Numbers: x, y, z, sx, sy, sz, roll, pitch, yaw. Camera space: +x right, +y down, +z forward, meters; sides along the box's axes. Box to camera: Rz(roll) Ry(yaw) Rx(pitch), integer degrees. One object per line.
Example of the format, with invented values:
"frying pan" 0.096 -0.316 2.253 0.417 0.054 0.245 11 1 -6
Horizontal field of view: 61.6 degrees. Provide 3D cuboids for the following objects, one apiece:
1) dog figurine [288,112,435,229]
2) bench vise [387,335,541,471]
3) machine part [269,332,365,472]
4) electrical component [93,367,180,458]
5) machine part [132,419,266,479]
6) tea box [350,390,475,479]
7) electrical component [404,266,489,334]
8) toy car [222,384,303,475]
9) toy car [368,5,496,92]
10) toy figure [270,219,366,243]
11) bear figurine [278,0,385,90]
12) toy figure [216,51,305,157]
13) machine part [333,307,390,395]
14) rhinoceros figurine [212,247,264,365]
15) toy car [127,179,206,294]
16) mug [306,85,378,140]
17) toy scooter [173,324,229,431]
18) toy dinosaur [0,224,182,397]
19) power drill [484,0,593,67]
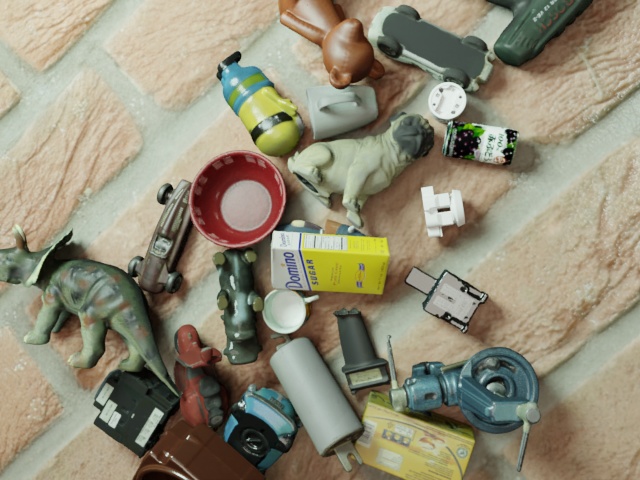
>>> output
"dog figurine" 0.064 -0.139 0.841 0.172 0.121 0.190 37 82 6
"bench vise" 0.215 0.212 0.746 0.224 0.240 0.128 4 87 -6
"machine part" -0.006 0.238 0.827 0.079 0.079 0.243 -40 59 8
"electrical component" -0.319 0.283 0.922 0.134 0.058 0.115 34 94 8
"machine part" -0.191 0.400 0.844 0.201 0.087 0.201 39 125 7
"tea box" 0.143 0.313 0.835 0.170 0.068 0.098 20 94 8
"electrical component" 0.191 0.083 0.835 0.119 0.048 0.075 34 95 6
"toy car" -0.087 0.295 0.856 0.109 0.103 0.161 33 120 11
"toy car" 0.172 -0.296 0.832 0.202 0.056 0.073 28 89 7
"toy figure" -0.002 -0.003 0.863 0.155 0.064 0.058 -2 56 6
"bear figurine" 0.019 -0.327 0.807 0.120 0.131 0.196 -22 60 -28
"toy figure" -0.100 -0.214 0.867 0.089 0.082 0.180 -43 86 4
"machine part" 0.062 0.174 0.865 0.084 0.039 0.138 -20 89 18
"rhinoceros figurine" -0.134 0.104 0.864 0.073 0.112 0.190 -4 75 -18
"toy car" -0.257 -0.004 0.912 0.089 0.053 0.202 24 95 12
"mug" 0.036 -0.208 0.835 0.107 0.109 0.080 -11 83 -3
"toy scooter" -0.187 0.223 0.860 0.075 0.135 0.183 -13 84 -30
"toy dinosaur" -0.375 0.100 0.893 0.405 0.131 0.192 18 96 9
"power drill" 0.305 -0.394 0.801 0.207 0.086 0.232 35 99 0
